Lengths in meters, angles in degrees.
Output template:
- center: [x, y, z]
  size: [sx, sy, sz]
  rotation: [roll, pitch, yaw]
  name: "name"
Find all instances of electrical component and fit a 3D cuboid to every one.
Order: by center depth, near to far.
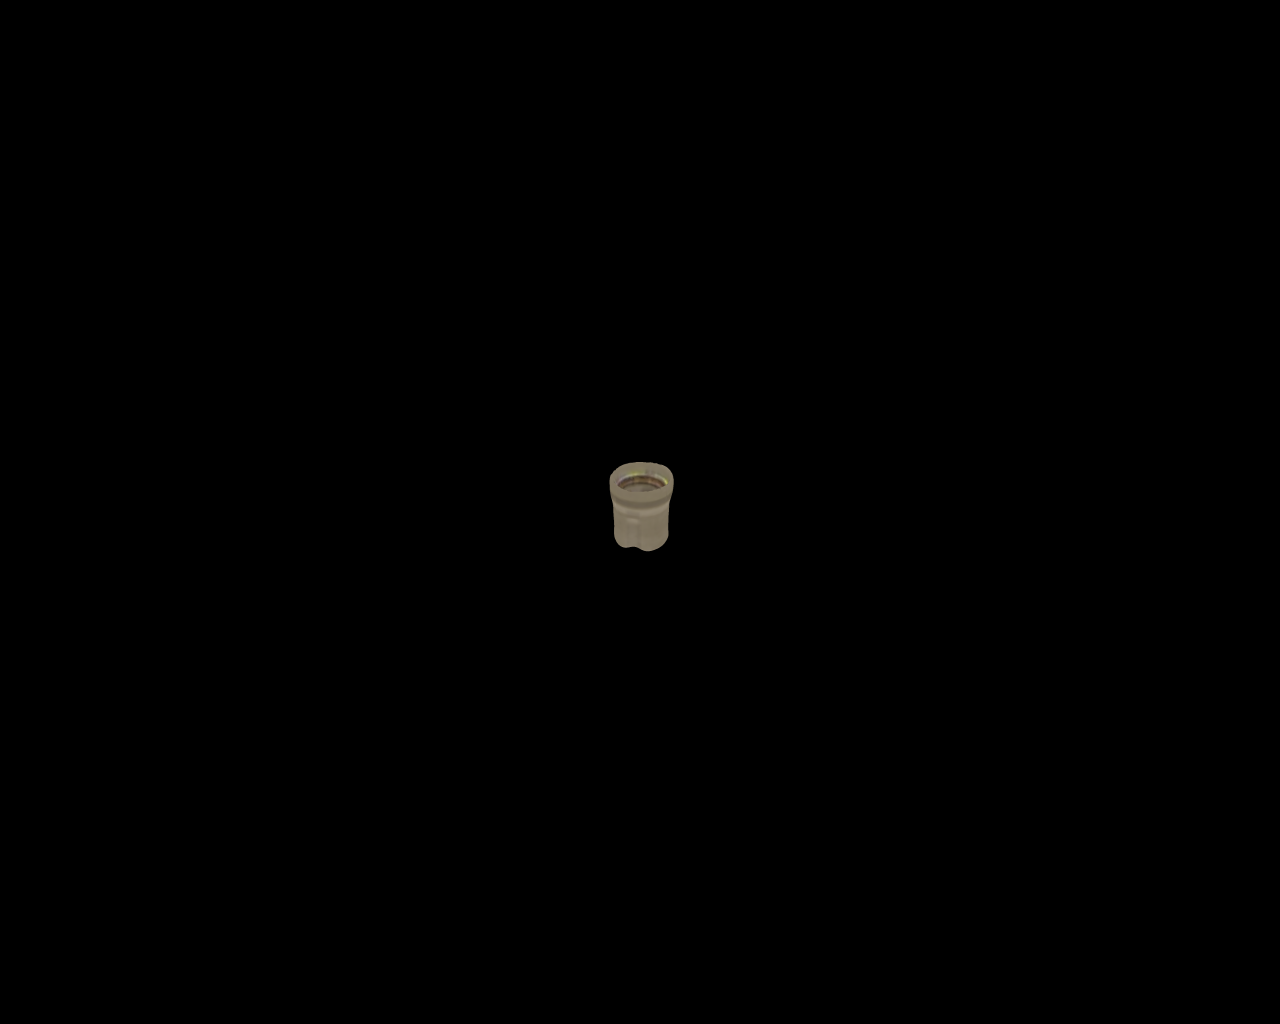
- center: [0.001, -0.003, 0.650]
  size: [0.040, 0.046, 0.040]
  rotation: [0, 31, 0]
  name: "electrical component"
